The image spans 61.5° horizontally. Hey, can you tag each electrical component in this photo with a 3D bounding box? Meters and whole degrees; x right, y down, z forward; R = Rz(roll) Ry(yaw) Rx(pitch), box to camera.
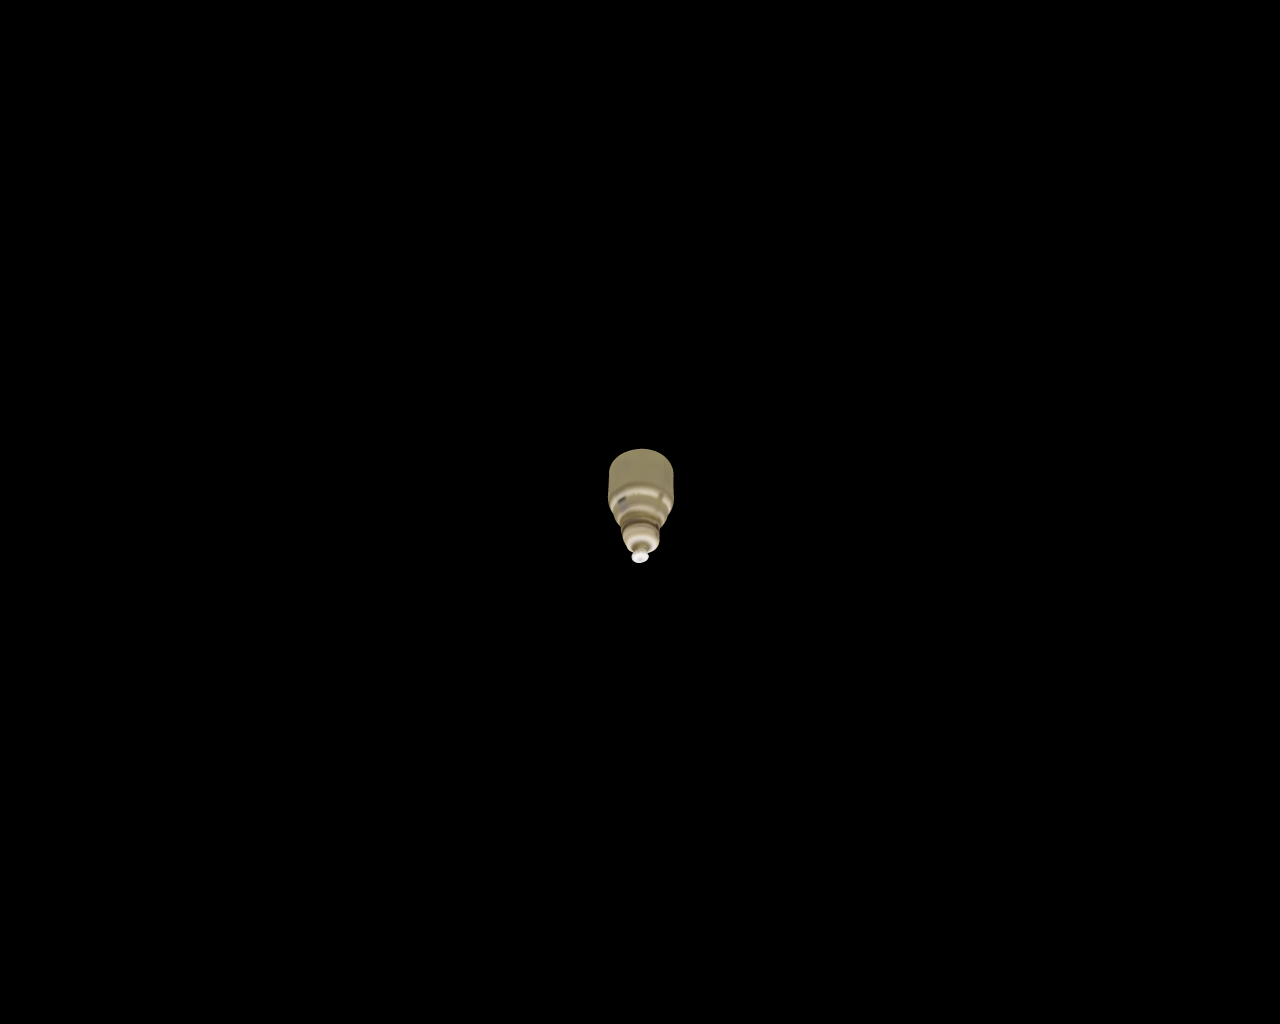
[{"bbox_3d":[0.001,-0.003,0.650,0.040,0.078,0.040,0,-38,0],"label":"electrical component"}]
